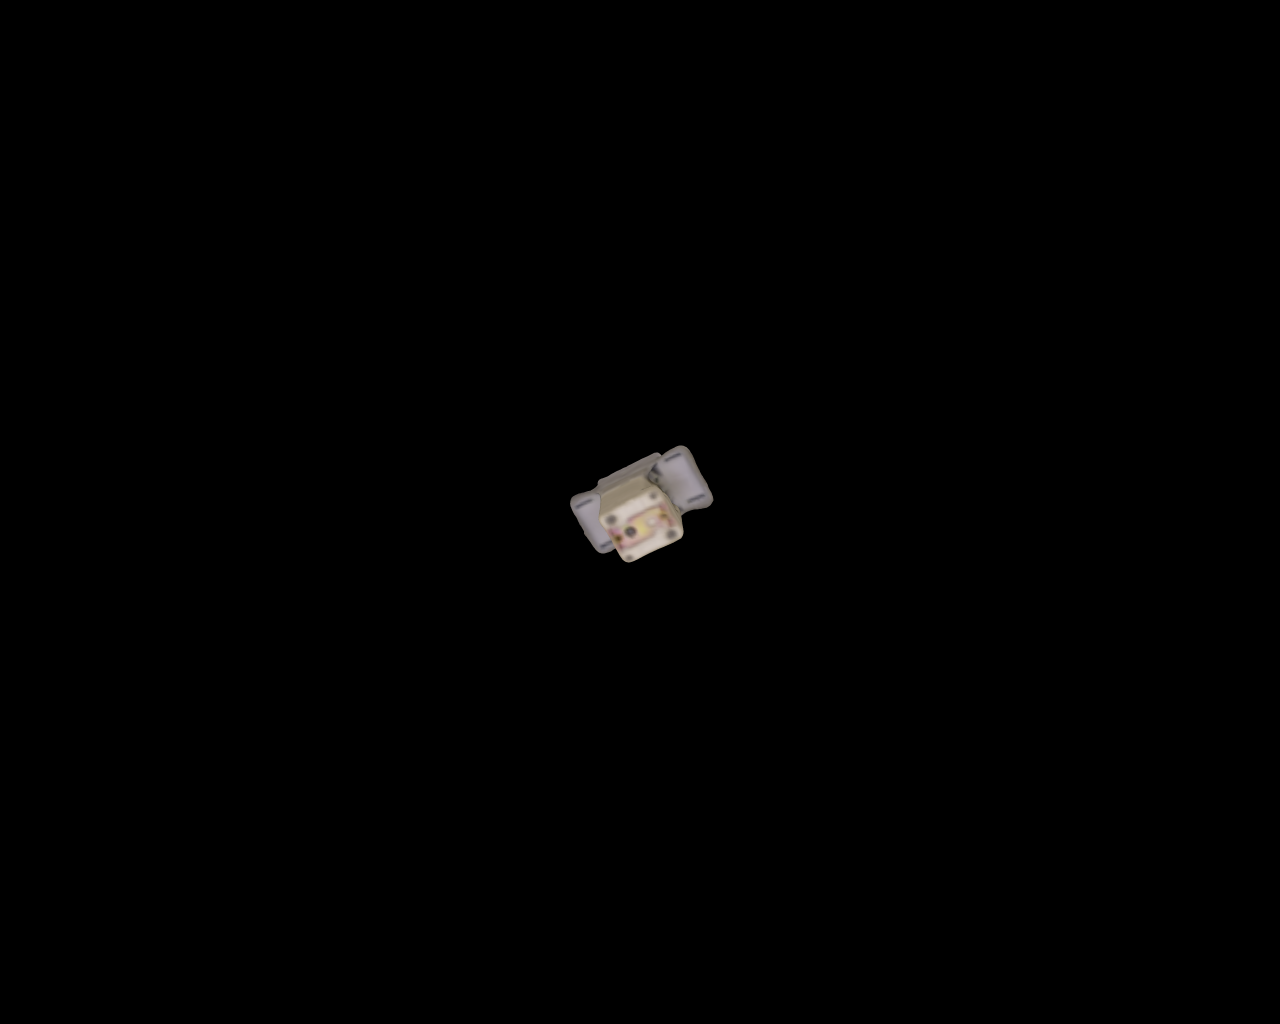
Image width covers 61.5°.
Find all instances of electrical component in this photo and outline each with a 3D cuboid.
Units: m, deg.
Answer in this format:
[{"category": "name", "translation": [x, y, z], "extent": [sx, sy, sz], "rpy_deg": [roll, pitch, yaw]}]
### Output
[{"category": "electrical component", "translation": [0.001, -0.003, 0.650], "extent": [0.081, 0.042, 0.064], "rpy_deg": [-26, 21, 11]}]
